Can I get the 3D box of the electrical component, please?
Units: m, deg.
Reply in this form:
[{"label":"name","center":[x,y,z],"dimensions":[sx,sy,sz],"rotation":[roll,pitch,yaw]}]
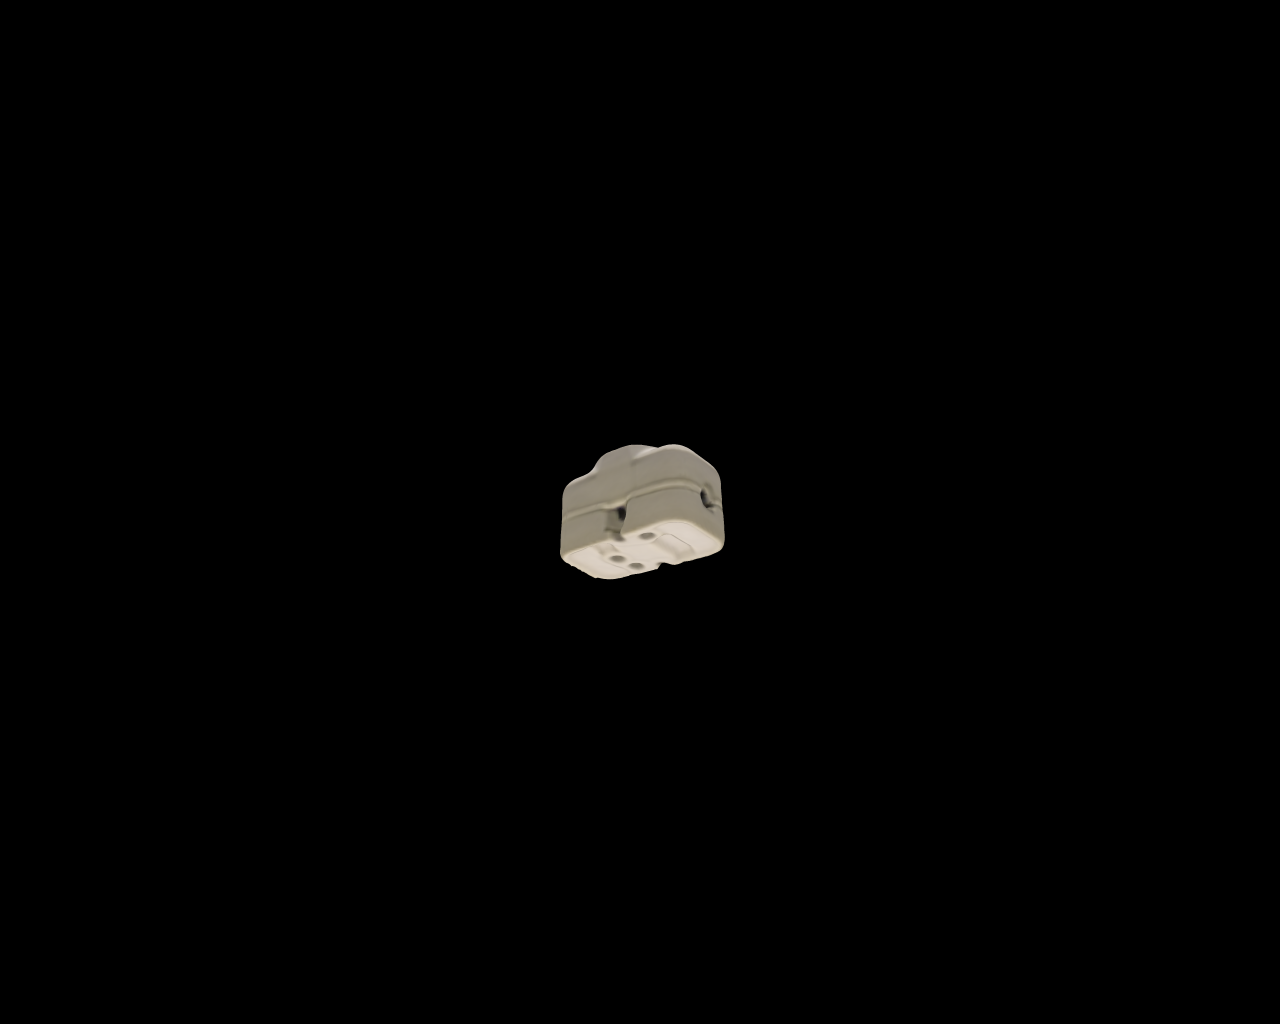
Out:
[{"label":"electrical component","center":[0.001,-0.003,0.650],"dimensions":[0.095,0.059,0.053],"rotation":[-18,-32,31]}]
